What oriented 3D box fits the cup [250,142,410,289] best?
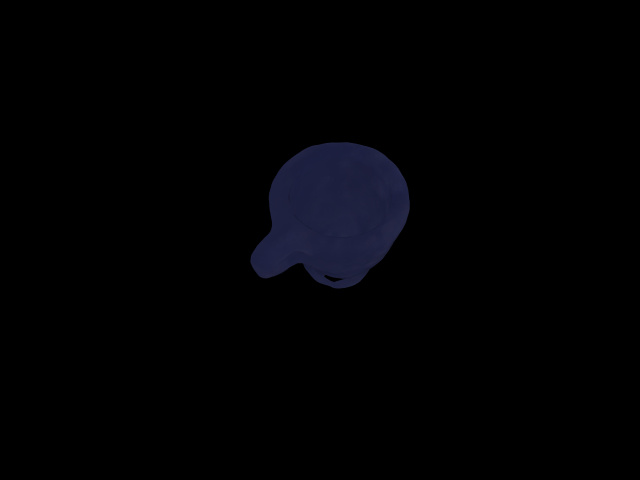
[{"bbox_3d":[0.004,0.001,0.400,0.118,0.095,0.091,-39,65,-22],"label":"cup"}]
